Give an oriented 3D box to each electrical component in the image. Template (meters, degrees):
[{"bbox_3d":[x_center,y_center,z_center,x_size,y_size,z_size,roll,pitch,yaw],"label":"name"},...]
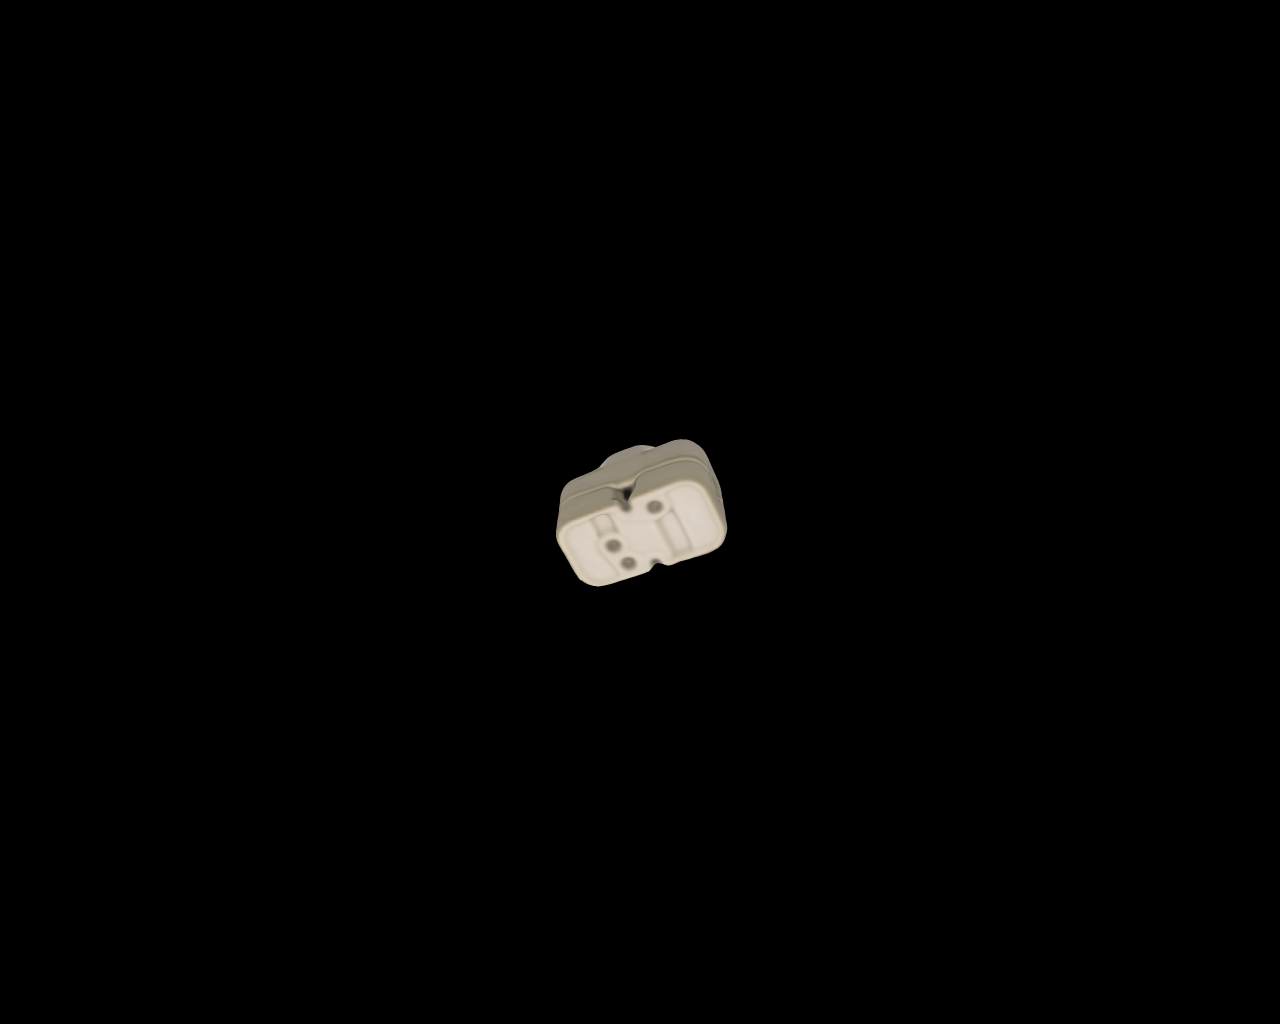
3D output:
[{"bbox_3d":[0.001,-0.003,0.650,0.095,0.053,0.059,-20,31,13],"label":"electrical component"}]
